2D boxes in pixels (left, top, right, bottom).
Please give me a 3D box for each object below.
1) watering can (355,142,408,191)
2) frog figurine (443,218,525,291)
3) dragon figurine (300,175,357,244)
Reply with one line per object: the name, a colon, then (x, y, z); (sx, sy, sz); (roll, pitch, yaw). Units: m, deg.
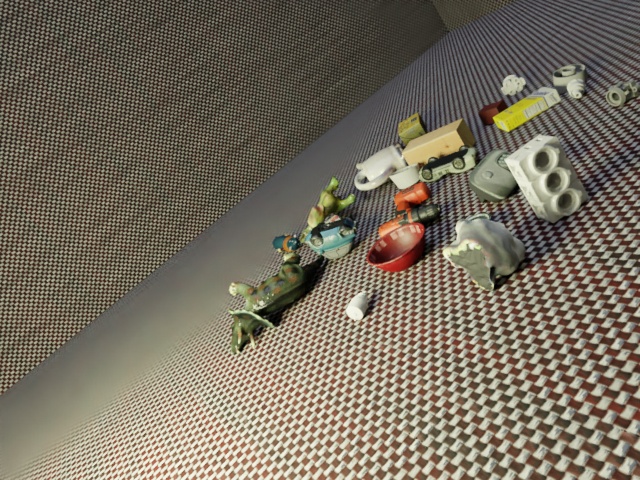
watering can: (0.220, -0.275, 1.874); (0.223, 0.103, 0.354); (-31, 19, 12)
frog figurine: (0.331, 0.000, 0.995); (0.138, 0.120, 0.162); (25, 47, 33)
dragon figurine: (0.005, -0.090, 1.797); (0.244, 0.122, 0.408); (-47, -3, -4)
